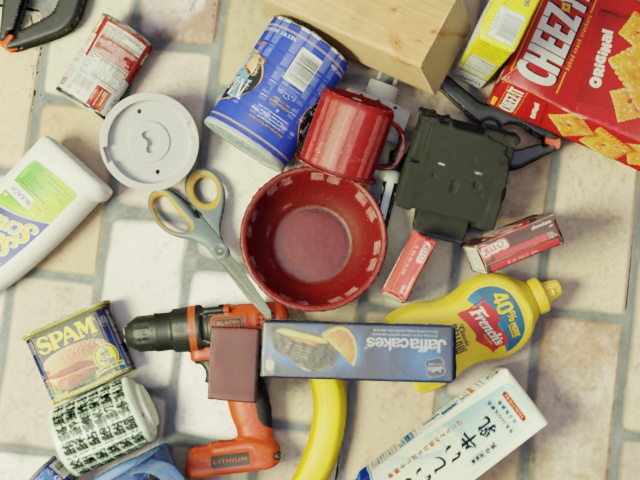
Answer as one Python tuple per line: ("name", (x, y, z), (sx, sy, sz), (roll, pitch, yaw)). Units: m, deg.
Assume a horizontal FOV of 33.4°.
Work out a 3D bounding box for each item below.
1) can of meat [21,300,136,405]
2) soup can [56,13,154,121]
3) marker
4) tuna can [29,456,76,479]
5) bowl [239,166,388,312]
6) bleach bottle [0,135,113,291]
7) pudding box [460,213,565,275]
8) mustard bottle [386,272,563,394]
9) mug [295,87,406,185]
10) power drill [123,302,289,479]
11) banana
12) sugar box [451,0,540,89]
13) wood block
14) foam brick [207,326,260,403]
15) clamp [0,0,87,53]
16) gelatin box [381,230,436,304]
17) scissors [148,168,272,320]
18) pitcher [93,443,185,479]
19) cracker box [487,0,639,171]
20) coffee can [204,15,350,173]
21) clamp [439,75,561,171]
("can of meat", (-0.266, 0.125, 1.183), (0.102, 0.057, 0.084), (-24, 88, 0))
("soup can", (-0.243, -0.194, 1.203), (0.068, 0.068, 0.102), (32, 87, 4))
("marker", (0.075, -0.047, 1.207), (0.020, 0.020, 0.121), (14, 86, 2))
("tuna can", (-0.305, 0.278, 1.156), (0.034, 0.086, 0.086), (40, 87, 2))
("bowl", (-0.008, 0.001, 1.184), (0.162, 0.055, 0.162), (0, 82, -2))
("bleach bottle", (-0.352, 0.007, 1.193), (0.102, 0.068, 0.251), (41, 90, 3))
("pudding box", (0.206, 0.004, 1.153), (0.090, 0.113, 0.039), (-21, 89, -1))
("mustard bottle", (0.176, 0.089, 1.172), (0.191, 0.058, 0.096), (-24, 101, -2))
("mug", (0.040, -0.111, 1.147), (0.117, 0.093, 0.081), (14, 105, -22))
("power drill", (-0.119, 0.164, 1.175), (0.184, 0.057, 0.187), (-6, 85, 1))
("banana", (-0.005, 0.206, 1.177), (0.069, 0.037, 0.198), (2, 90, -7))
("sugar box", (0.191, -0.226, 1.140), (0.048, 0.176, 0.093), (27, 86, 2))
("wood block", (0.048, -0.249, 1.162), (0.206, 0.090, 0.090), (27, 86, 20))
("foam brick", (-0.090, 0.132, 1.125), (0.051, 0.053, 0.078), (2, 81, -2))
("clamp", (-0.303, -0.308, 1.229), (0.210, 0.036, 0.164), (-45, 86, -2))
("gelatin box", (0.097, 0.031, 1.165), (0.030, 0.089, 0.073), (28, 86, 4))
("scissors", (-0.104, -0.006, 1.190), (0.202, 0.016, 0.096), (36, 79, 16))
("pitcher", (-0.157, 0.345, 1.121), (0.145, 0.149, 0.243), (-31, 88, -1))
("cracker box", (0.316, -0.184, 1.169), (0.213, 0.072, 0.164), (25, 71, 3))
("coffee can", (-0.047, -0.160, 1.178), (0.103, 0.103, 0.140), (32, 87, 4))
("clamp", (0.184, -0.132, 1.201), (0.171, 0.039, 0.120), (2, 96, 1))
